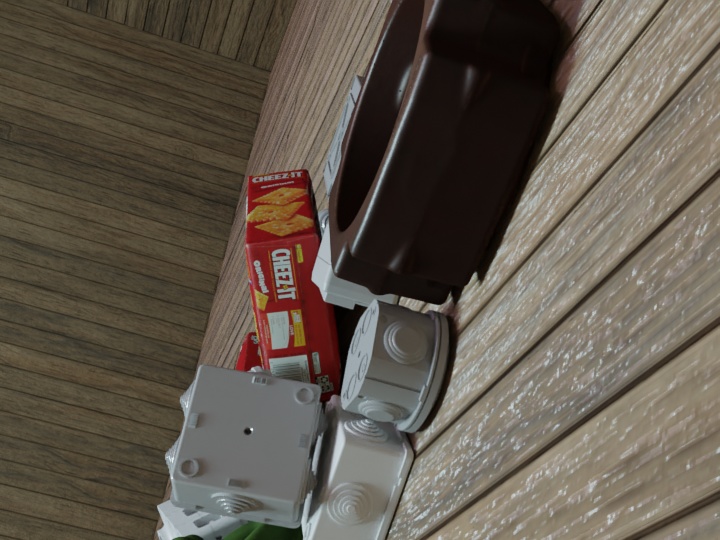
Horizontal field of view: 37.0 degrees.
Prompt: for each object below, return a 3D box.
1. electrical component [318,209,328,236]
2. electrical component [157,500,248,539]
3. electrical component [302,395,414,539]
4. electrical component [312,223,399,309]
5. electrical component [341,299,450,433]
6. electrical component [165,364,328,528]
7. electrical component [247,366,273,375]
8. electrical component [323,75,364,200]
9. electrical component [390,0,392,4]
[{"bbox_3d":[-0.030,-0.050,1.182,0.061,0.035,0.035,-166,93,-77],"label":"electrical component"},{"bbox_3d":[-0.132,0.252,0.951,0.089,0.062,0.150,70,161,-6],"label":"electrical component"},{"bbox_3d":[-0.006,0.141,0.728,0.099,0.048,0.099,-116,43,-75],"label":"electrical component"},{"bbox_3d":[0.000,0.000,0.873,0.096,0.062,0.061,-147,74,-79],"label":"electrical component"},{"bbox_3d":[0.023,0.061,0.692,0.080,0.051,0.080,-164,90,-80],"label":"electrical component"},{"bbox_3d":[-0.074,0.115,0.712,0.048,0.100,0.099,100,180,-60],"label":"electrical component"},{"bbox_3d":[-0.087,0.159,0.929,0.108,0.056,0.108,54,148,37],"label":"electrical component"},{"bbox_3d":[0.007,-0.122,1.035,0.108,0.056,0.108,-103,31,-69],"label":"electrical component"},{"bbox_3d":[0.076,-0.238,0.797,0.057,0.078,0.113,-141,68,-75],"label":"electrical component"}]
